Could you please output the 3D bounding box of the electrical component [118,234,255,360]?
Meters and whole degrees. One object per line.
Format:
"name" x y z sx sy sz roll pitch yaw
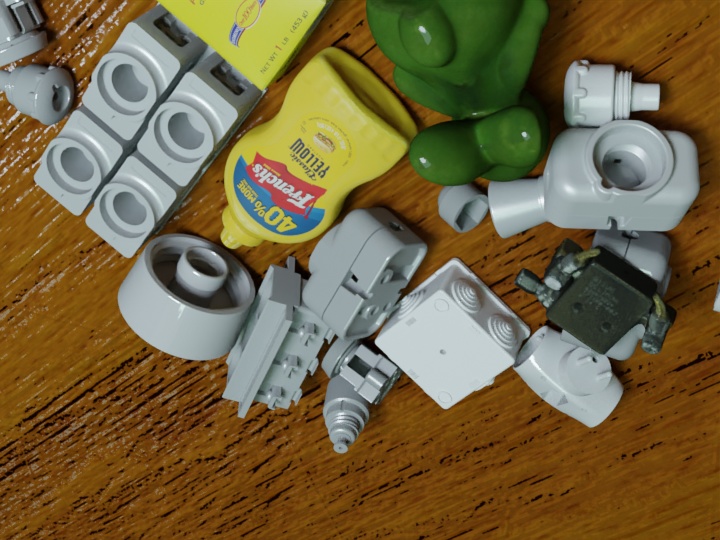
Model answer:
"electrical component" -0.139 0.015 0.892 0.108 0.108 0.060 32 121 1

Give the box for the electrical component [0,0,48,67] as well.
"electrical component" -0.283 -0.194 0.850 0.078 0.058 0.057 -12 112 28

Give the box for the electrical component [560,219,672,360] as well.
"electrical component" 0.190 0.015 0.787 0.059 0.053 0.095 19 125 11

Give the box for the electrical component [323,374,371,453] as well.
"electrical component" -0.012 0.124 0.927 0.040 0.078 0.040 4 129 5

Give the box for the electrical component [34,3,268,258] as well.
"electrical component" -0.173 -0.105 0.857 0.105 0.060 0.186 40 126 -5

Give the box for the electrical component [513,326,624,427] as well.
"electrical component" 0.168 0.080 0.830 0.077 0.043 0.079 38 161 -3

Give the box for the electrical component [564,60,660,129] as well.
"electrical component" 0.169 -0.116 0.721 0.062 0.048 0.048 3 121 13

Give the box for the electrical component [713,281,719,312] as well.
"electrical component" 0.281 -0.024 0.711 0.057 0.078 0.113 18 125 15

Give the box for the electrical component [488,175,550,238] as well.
"electrical component" 0.131 -0.051 0.780 0.065 0.044 0.044 -11 115 23

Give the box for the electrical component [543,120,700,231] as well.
"electrical component" 0.175 -0.062 0.720 0.095 0.053 0.059 2 160 2

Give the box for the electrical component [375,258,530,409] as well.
"electrical component" 0.073 0.053 0.862 0.100 0.048 0.100 44 126 -8

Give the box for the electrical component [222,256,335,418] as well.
"electrical component" -0.067 0.061 0.914 0.063 0.078 0.121 17 128 -15

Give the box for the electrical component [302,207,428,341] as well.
"electrical component" 0.000 0.000 0.841 0.059 0.054 0.095 43 116 25

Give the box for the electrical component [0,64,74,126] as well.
"electrical component" -0.270 -0.148 0.881 0.062 0.048 0.048 19 126 18

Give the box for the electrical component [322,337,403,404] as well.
"electrical component" 0.002 0.081 0.905 0.055 0.066 0.048 36 89 13
